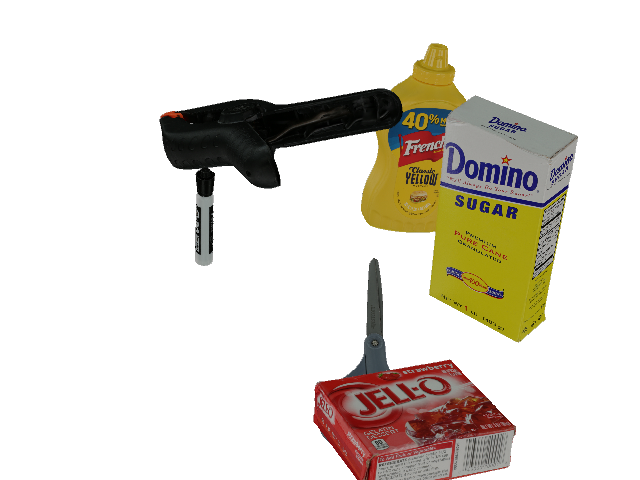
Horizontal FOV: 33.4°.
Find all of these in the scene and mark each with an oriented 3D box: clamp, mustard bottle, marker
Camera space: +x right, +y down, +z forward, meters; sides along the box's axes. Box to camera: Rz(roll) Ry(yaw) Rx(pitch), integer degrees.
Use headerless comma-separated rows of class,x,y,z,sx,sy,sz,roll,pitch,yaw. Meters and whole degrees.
clamp,-0.048,-0.062,0.656,0.172,0.039,0.120,-1,18,39
mustard bottle,0.101,-0.103,1.070,0.096,0.192,0.058,3,27,-11
marker,-0.118,-0.024,1.087,0.020,0.121,0.020,4,42,-3

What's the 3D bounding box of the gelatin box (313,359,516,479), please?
gelatin box,0.050,0.100,0.585,0.089,0.030,0.073,-6,26,-22

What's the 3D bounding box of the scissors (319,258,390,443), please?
scissors,0.032,0.105,0.959,0.096,0.202,0.016,-10,-35,-10

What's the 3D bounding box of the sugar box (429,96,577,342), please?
sugar box,0.137,-0.014,0.827,0.093,0.176,0.048,27,47,32
